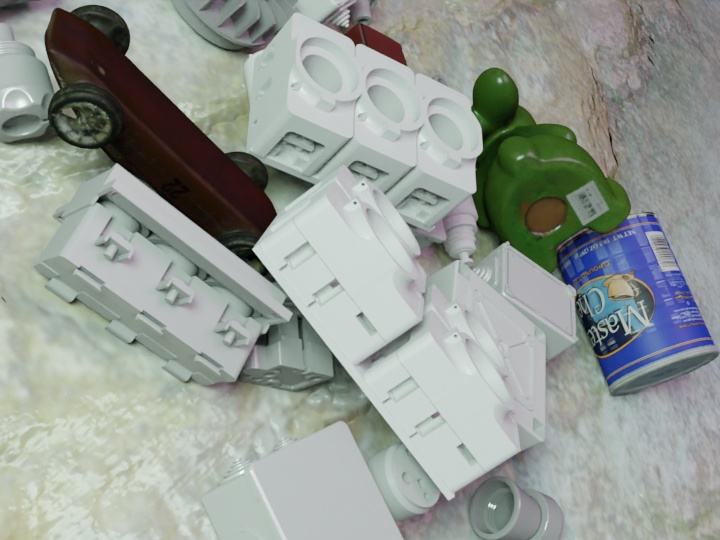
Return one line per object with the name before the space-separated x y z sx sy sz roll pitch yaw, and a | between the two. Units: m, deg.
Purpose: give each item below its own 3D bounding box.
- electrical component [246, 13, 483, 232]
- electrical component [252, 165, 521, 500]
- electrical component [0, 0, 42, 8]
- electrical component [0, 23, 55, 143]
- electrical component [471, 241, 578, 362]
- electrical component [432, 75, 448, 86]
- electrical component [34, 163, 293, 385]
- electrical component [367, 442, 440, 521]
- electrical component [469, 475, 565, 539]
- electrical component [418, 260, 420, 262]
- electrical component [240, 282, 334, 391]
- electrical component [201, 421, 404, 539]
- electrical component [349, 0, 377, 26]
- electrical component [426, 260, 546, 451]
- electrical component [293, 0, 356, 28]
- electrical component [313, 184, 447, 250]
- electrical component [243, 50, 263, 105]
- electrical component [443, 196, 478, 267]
electrical component | 0.005 -0.101 0.734 0.150 0.062 0.089 21 51 -27
electrical component | 0.024 0.031 0.654 0.186 0.060 0.105 53 13 -10
electrical component | -0.208 -0.172 0.626 0.044 0.044 0.065 56 30 -3
electrical component | -0.193 -0.105 0.591 0.043 0.043 0.062 3 61 -50
electrical component | 0.121 0.029 0.868 0.096 0.061 0.061 33 39 -21
electrical component | 0.046 -0.139 0.898 0.048 0.062 0.048 31 42 -34
electrical component | -0.109 0.008 0.588 0.121 0.079 0.063 39 60 -25
electrical component | 0.015 0.133 0.654 0.045 0.055 0.045 31 43 -34
electrical component | 0.111 0.173 0.752 0.055 0.045 0.045 29 44 -36
electrical component | 0.000 0.000 0.730 0.081 0.064 0.042 52 20 -9
electrical component | -0.046 0.040 0.660 0.066 0.048 0.055 18 58 -43
electrical component | -0.030 0.142 0.596 0.100 0.048 0.099 -16 77 -55
electrical component | -0.004 -0.239 0.931 0.043 0.043 0.062 14 55 -46
electrical component | 0.083 0.068 0.789 0.109 0.056 0.108 39 39 -26
electrical component | -0.045 -0.227 0.853 0.096 0.061 0.061 52 35 -8
electrical component | 0.010 -0.058 0.803 0.100 0.048 0.099 16 53 -45
electrical component | -0.060 -0.122 0.772 0.040 0.040 0.078 16 52 -44
electrical component | 0.077 -0.039 0.879 0.040 0.040 0.078 14 54 -46
